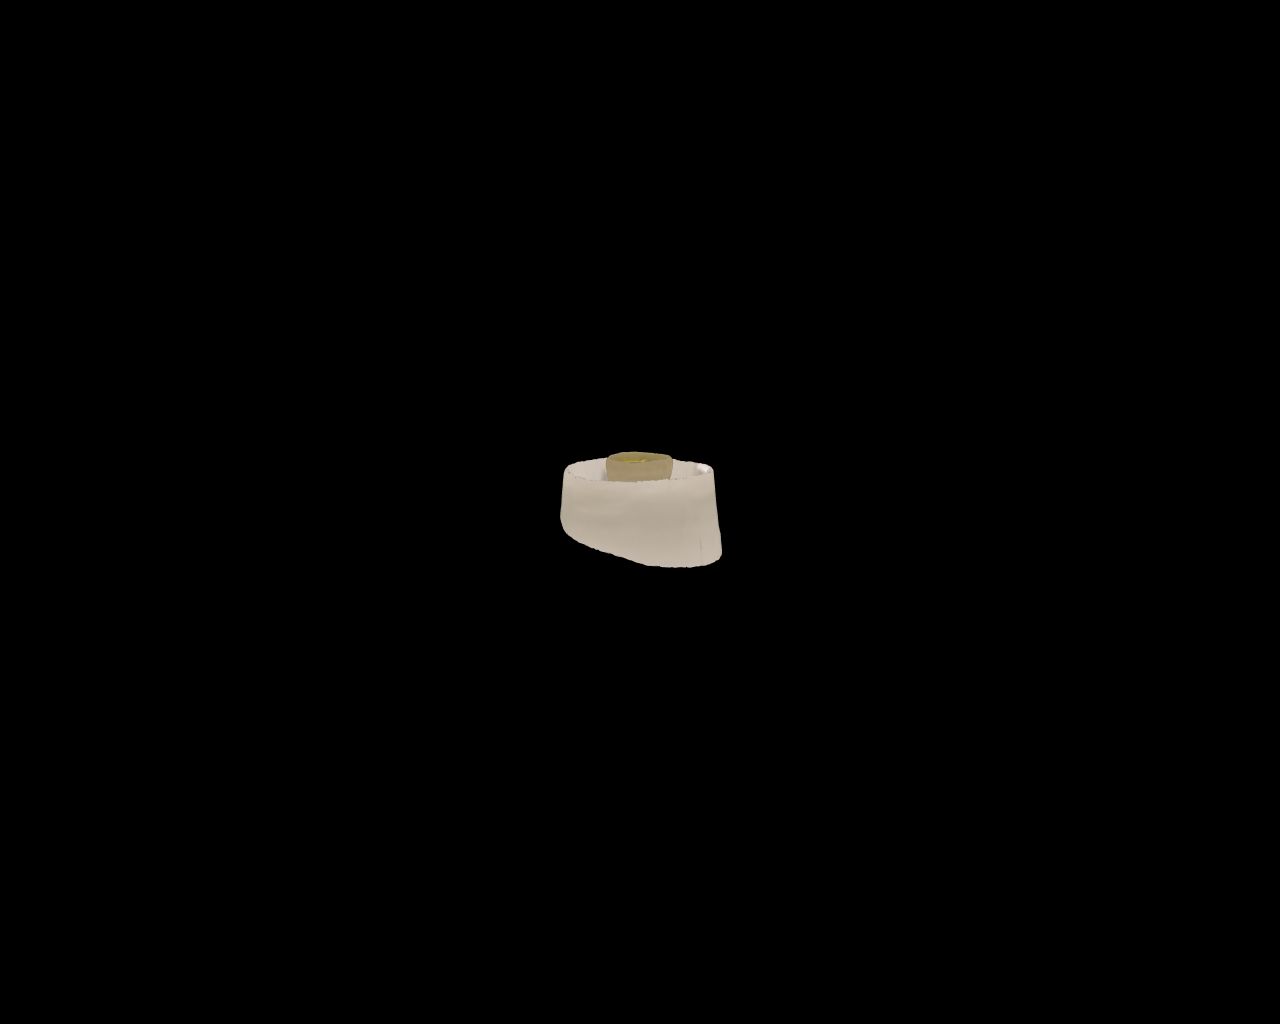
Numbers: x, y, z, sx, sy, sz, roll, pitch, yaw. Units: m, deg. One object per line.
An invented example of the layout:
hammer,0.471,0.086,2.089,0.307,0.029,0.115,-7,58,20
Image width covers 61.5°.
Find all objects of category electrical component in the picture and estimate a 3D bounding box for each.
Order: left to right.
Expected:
electrical component,0.001,-0.003,0.650,0.099,0.064,0.099,0,11,0
